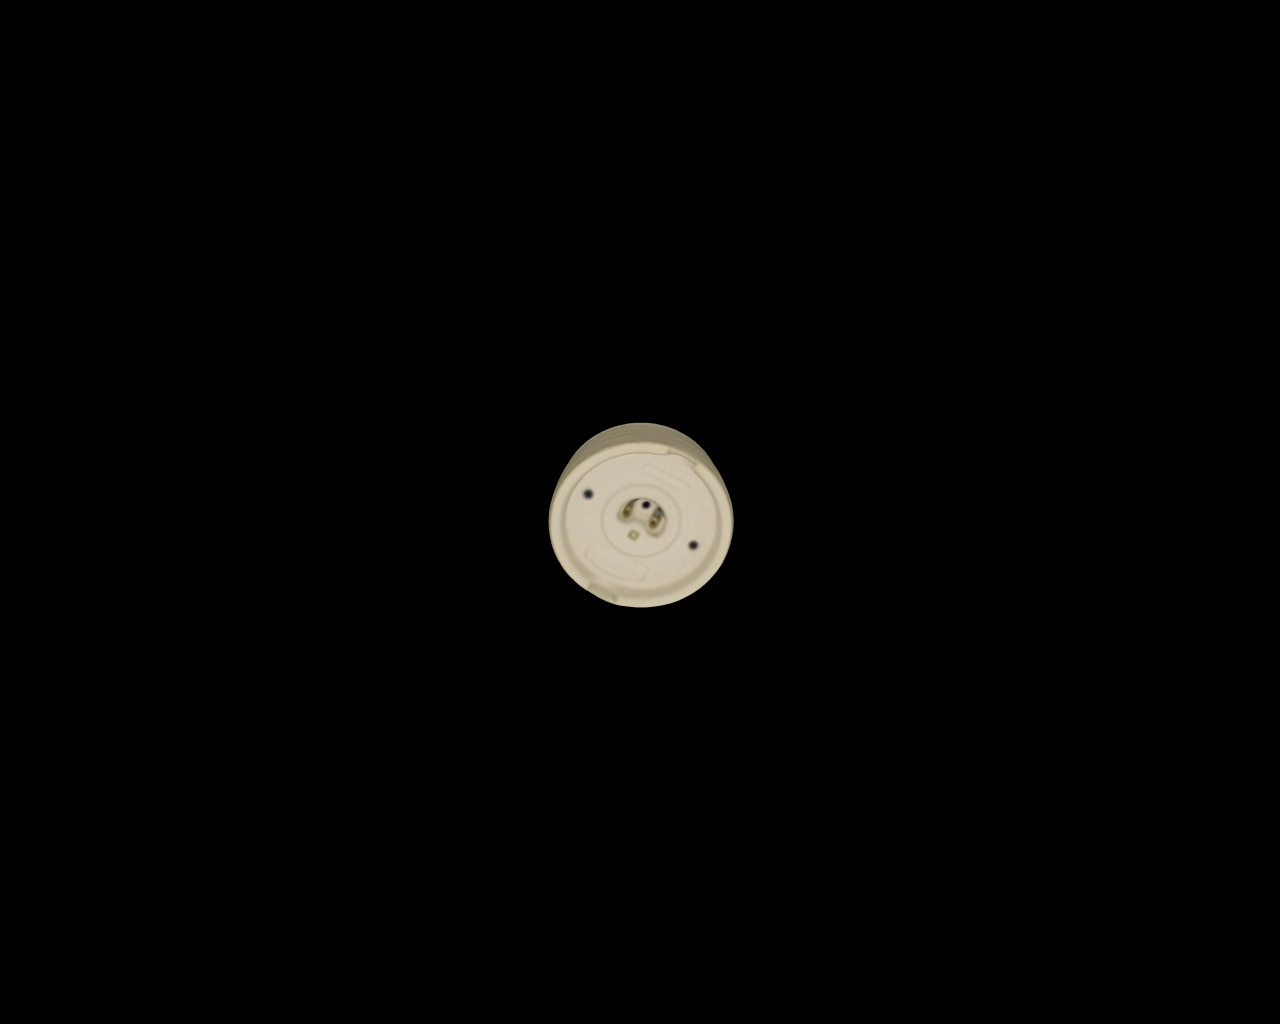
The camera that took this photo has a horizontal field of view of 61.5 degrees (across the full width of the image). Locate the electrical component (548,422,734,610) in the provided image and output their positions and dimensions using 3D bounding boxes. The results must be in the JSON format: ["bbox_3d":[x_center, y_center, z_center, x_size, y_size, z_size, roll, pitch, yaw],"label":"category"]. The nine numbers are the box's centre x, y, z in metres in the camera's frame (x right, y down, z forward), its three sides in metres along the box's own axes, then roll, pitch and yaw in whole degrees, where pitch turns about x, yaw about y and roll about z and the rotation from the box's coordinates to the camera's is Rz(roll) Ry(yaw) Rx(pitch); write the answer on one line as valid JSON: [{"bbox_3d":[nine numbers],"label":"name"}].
[{"bbox_3d":[0.001,-0.003,0.650,0.108,0.108,0.060,0,24,0],"label":"electrical component"}]
